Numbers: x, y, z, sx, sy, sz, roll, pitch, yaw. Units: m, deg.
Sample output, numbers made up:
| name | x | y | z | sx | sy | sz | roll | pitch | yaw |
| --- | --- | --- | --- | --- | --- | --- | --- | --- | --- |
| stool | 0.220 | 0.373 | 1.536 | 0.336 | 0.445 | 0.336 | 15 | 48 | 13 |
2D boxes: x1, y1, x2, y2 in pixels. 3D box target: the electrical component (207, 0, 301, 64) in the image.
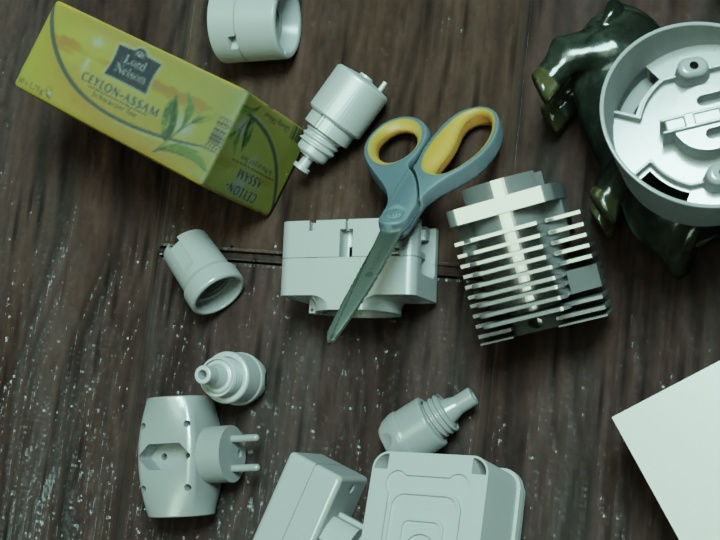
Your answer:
| name | x | y | z | sx | sy | sz | roll | pitch | yaw |
| --- | --- | --- | --- | --- | --- | --- | --- | --- | --- |
| electrical component | -0.070 | -0.168 | 0.729 | 0.047 | 0.055 | 0.055 | 4 | 83 | 19 |

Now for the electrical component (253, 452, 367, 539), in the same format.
| name | x | y | z | sx | sy | sz | roll | pitch | yaw |
| --- | --- | --- | --- | --- | --- | --- | --- | --- | --- |
| electrical component | -0.019 | 0.166 | 0.661 | 0.076 | 0.047 | 0.083 | 23 | 88 | 24 |

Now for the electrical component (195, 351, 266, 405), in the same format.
| name | x | y | z | sx | sy | sz | roll | pitch | yaw |
| --- | --- | --- | --- | --- | --- | --- | --- | --- | --- |
| electrical component | -0.087 | 0.069 | 0.694 | 0.035 | 0.061 | 0.035 | -3 | 80 | 21 |

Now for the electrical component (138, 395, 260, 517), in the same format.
| name | x | y | z | sx | sy | sz | roll | pitch | yaw |
| --- | --- | --- | --- | --- | --- | --- | --- | --- | --- |
| electrical component | -0.101 | 0.120 | 0.701 | 0.079 | 0.043 | 0.077 | -6 | 79 | 21 |

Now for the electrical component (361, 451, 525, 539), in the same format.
| name | x | y | z | sx | sy | sz | roll | pitch | yaw |
| --- | --- | --- | --- | --- | --- | --- | --- | --- | --- |
| electrical component | 0.046 | 0.164 | 0.611 | 0.078 | 0.057 | 0.113 | -3 | 67 | 32 |

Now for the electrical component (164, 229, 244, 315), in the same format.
| name | x | y | z | sx | sy | sz | roll | pitch | yaw |
| --- | --- | --- | --- | --- | --- | --- | --- | --- | --- |
| electrical component | -0.107 | 0.001 | 0.725 | 0.040 | 0.040 | 0.046 | -43 | 63 | 11 |

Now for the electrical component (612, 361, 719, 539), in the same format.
| name | x | y | z | sx | sy | sz | roll | pitch | yaw |
| --- | --- | --- | --- | --- | --- | --- | --- | --- | --- |
| electrical component | 0.228 | 0.136 | 0.558 | 0.105 | 0.060 | 0.186 | -31 | 72 | 15 |

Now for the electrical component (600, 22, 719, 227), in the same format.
| name | x | y | z | sx | sy | sz | roll | pitch | yaw |
| --- | --- | --- | --- | --- | --- | --- | --- | --- | --- |
| electrical component | 0.172 | -0.071 | 0.538 | 0.099 | 0.064 | 0.099 | -4 | 75 | 14 |

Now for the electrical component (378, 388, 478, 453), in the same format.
| name | x | y | z | sx | sy | sz | roll | pitch | yaw |
| --- | --- | --- | --- | --- | --- | --- | --- | --- | --- |
| electrical component | 0.043 | 0.092 | 0.653 | 0.061 | 0.035 | 0.035 | -34 | 71 | 11 |

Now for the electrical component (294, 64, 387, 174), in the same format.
| name | x | y | z | sx | sy | sz | roll | pitch | yaw |
| --- | --- | --- | --- | --- | --- | --- | --- | --- | --- |
| electrical component | -0.016 | -0.098 | 0.703 | 0.040 | 0.040 | 0.078 | 39 | 97 | 22 |

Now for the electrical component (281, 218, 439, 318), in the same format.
| name | x | y | z | sx | sy | sz | roll | pitch | yaw |
| --- | --- | --- | --- | --- | --- | --- | --- | --- | --- |
| electrical component | 0.000 | 0.000 | 0.676 | 0.089 | 0.050 | 0.055 | -1 | 81 | 22 |
